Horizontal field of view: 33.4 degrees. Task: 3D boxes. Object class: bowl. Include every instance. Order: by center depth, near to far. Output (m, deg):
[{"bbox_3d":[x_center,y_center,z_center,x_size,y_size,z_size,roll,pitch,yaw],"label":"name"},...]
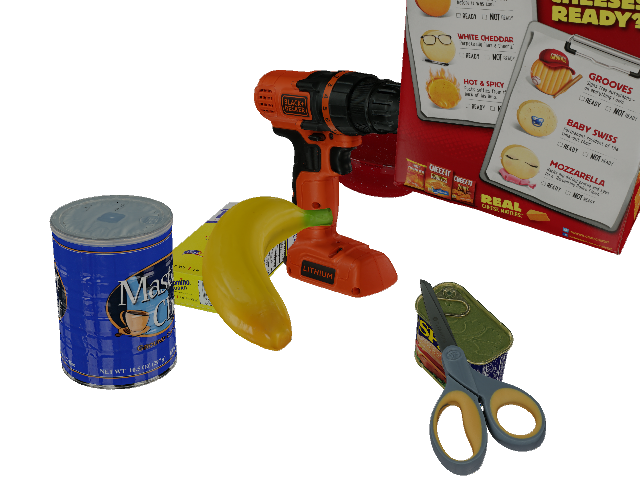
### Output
[{"bbox_3d":[0.067,-0.093,1.212,0.162,0.055,0.162,7,27,-4],"label":"bowl"}]

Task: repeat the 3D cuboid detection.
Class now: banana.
[{"bbox_3d":[-0.038,0.010,0.648,0.070,0.037,0.197,-1,23,9],"label":"banana"}]

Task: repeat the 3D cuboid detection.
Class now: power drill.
[{"bbox_3d":[0.021,-0.051,0.901,0.057,0.188,0.185,-18,21,-36],"label":"power drill"}]

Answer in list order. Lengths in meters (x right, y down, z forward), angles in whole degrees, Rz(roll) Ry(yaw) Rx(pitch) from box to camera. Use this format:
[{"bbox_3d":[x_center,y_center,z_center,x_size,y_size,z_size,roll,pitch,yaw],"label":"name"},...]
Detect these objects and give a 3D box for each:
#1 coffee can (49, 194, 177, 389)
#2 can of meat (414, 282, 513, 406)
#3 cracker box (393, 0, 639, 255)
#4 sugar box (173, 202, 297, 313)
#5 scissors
[{"bbox_3d":[-0.178,0.043,0.928,0.103,0.140,0.103,1,23,-1],"label":"coffee can"},{"bbox_3d":[0.138,0.106,1.057,0.057,0.084,0.102,-29,53,-23],"label":"can of meat"},{"bbox_3d":[0.138,-0.111,0.673,0.164,0.214,0.072,19,44,20],"label":"cracker box"},{"bbox_3d":[-0.094,0.014,1.133,0.093,0.048,0.176,10,30,19],"label":"sugar box"},{"bbox_3d":[0.126,0.100,0.848,0.096,0.016,0.201,-2,42,8],"label":"scissors"}]
